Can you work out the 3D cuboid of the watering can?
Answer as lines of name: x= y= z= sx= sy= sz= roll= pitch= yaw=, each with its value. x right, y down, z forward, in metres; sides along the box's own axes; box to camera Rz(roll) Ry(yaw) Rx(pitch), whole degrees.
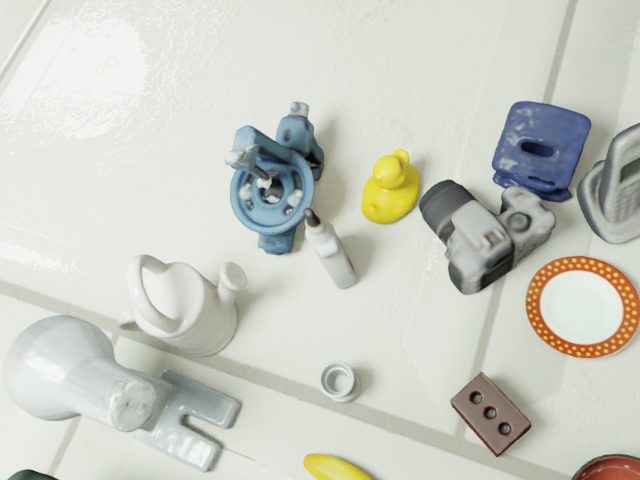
watering can: x=-0.178 y=0.075 z=0.727 sx=0.173 sy=0.194 sz=0.100 roll=-39 pitch=63 yaw=-4

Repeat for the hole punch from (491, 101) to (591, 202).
hole punch: x=0.288 y=-0.115 z=0.749 sx=0.108 sy=0.091 sz=0.101 roll=19 pitch=73 yaw=21

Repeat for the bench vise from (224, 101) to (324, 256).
bench vise: x=-0.071 y=-0.107 z=0.765 sx=0.121 sy=0.220 sz=0.207 roll=-8 pitch=65 yaw=11

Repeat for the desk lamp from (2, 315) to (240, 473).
desk lamp: x=-0.232 y=0.183 z=0.683 sx=0.202 sy=0.214 sz=0.118 roll=17 pitch=72 yaw=20

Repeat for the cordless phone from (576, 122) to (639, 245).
cordless phone: x=0.380 y=-0.085 z=0.659 sx=0.147 sy=0.185 sz=0.094 roll=-32 pitch=63 yaw=0

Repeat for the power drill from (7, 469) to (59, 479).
power drill: x=-0.223 y=0.312 z=0.627 sx=0.229 sy=0.209 sz=0.076 roll=10 pitch=70 yaw=18

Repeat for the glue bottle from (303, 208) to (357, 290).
glue bottle: x=0.007 y=0.003 z=0.723 sx=0.037 sy=0.173 sz=0.078 roll=-28 pitch=63 yaw=1

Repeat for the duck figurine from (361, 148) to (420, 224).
duck figurine: x=0.093 y=-0.078 z=0.785 sx=0.077 sy=0.086 sz=0.105 roll=30 pitch=77 yaw=24

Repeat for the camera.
camera: x=0.201 y=-0.026 z=0.727 sx=0.143 sy=0.101 sz=0.136 roll=-35 pitch=63 yaw=-2
